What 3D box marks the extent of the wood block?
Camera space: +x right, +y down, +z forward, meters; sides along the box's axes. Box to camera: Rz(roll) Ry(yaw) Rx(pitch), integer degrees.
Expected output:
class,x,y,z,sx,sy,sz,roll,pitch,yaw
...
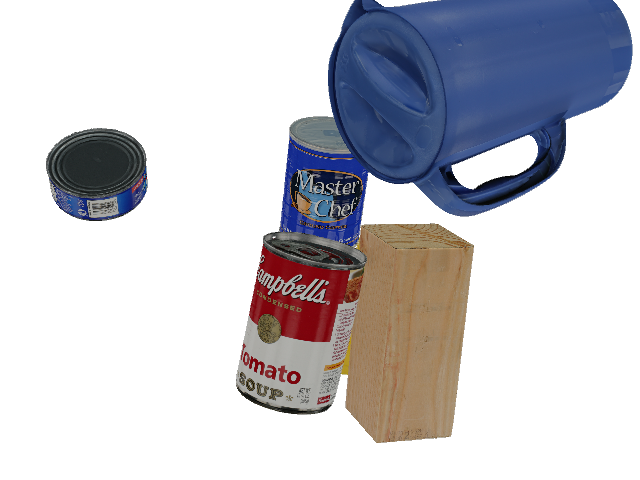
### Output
class,x,y,z,sx,sy,sz,roll,pitch,yaw
wood block,0.090,0.093,1.102,0.090,0.206,0.091,-1,16,-20

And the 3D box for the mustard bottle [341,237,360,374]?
class,x,y,z,sx,sy,sz,roll,pitch,yaw
mustard bottle,0.059,0.085,1.438,0.096,0.192,0.058,-3,22,-9

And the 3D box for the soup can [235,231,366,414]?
class,x,y,z,sx,sy,sz,roll,pitch,yaw
soup can,-0.014,0.052,0.690,0.068,0.102,0.068,12,14,-3

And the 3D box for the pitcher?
class,x,y,z,sx,sy,sz,roll,pitch,yaw
pitcher,0.140,-0.126,0.855,0.242,0.149,0.145,-18,34,-34

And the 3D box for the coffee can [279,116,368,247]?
class,x,y,z,sx,sy,sz,roll,pitch,yaw
coffee can,0.006,-0.069,1.310,0.102,0.140,0.103,6,27,-3

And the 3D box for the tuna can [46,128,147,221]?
class,x,y,z,sx,sy,sz,roll,pitch,yaw
tuna can,-0.194,-0.057,0.933,0.086,0.086,0.034,0,-42,-4
